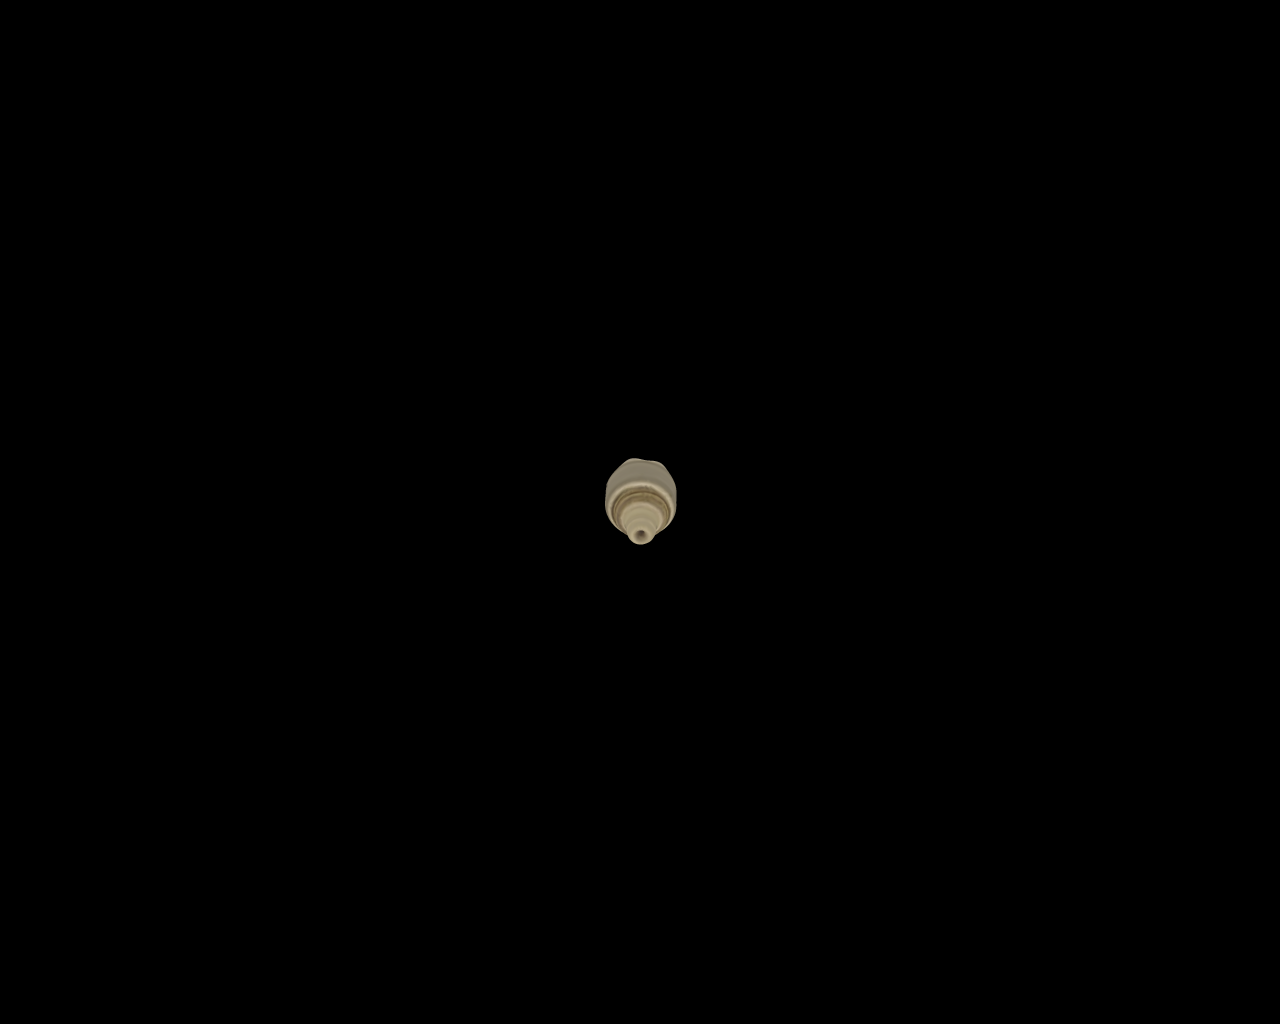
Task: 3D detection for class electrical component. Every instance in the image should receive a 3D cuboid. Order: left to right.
[{"bbox_3d":[0.001,-0.003,0.650,0.043,0.043,0.062,0,34,0],"label":"electrical component"}]
